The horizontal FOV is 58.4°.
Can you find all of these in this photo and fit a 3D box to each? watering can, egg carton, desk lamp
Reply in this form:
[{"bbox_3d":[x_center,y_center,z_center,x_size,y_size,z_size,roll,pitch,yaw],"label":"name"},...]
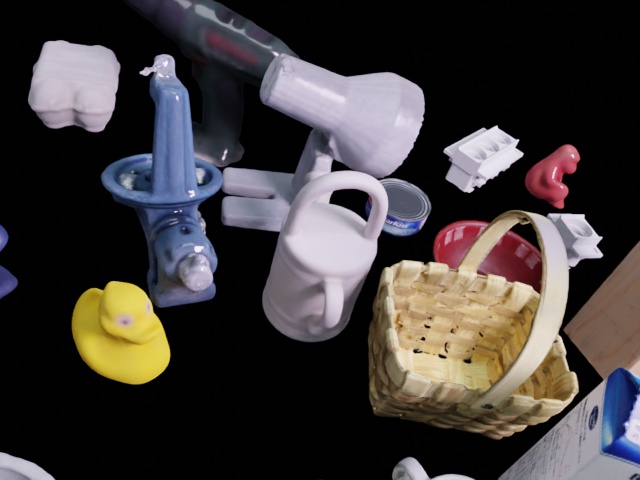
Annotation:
[{"bbox_3d":[0.003,0.002,0.581,0.101,0.194,0.172,-11,50,-29],"label":"watering can"},{"bbox_3d":[-0.330,-0.212,0.777,0.107,0.069,0.150,2,45,-17],"label":"egg carton"},{"bbox_3d":[-0.004,-0.110,0.681,0.203,0.213,0.118,4,44,-15],"label":"desk lamp"}]

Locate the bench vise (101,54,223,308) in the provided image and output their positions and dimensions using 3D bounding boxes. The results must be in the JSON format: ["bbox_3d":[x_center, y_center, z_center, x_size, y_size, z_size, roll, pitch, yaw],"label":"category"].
[{"bbox_3d":[-0.135,-0.054,0.572,0.122,0.220,0.207,-25,58,-37],"label":"bench vise"}]

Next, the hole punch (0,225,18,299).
[{"bbox_3d":[-0.345,0.020,0.516,0.108,0.091,0.101,29,43,11],"label":"hole punch"}]

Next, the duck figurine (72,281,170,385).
[{"bbox_3d":[-0.182,0.072,0.524,0.104,0.086,0.078,36,45,18],"label":"duck figurine"}]

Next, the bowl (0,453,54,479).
[{"bbox_3d":[-0.233,0.225,0.355,0.167,0.075,0.167,10,43,-9],"label":"bowl"}]

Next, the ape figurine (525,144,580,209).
[{"bbox_3d":[0.373,-0.108,0.901,0.076,0.092,0.078,33,44,15],"label":"ape figurine"}]

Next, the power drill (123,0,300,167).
[{"bbox_3d":[-0.147,-0.205,0.732,0.229,0.208,0.075,16,42,-3],"label":"power drill"}]
